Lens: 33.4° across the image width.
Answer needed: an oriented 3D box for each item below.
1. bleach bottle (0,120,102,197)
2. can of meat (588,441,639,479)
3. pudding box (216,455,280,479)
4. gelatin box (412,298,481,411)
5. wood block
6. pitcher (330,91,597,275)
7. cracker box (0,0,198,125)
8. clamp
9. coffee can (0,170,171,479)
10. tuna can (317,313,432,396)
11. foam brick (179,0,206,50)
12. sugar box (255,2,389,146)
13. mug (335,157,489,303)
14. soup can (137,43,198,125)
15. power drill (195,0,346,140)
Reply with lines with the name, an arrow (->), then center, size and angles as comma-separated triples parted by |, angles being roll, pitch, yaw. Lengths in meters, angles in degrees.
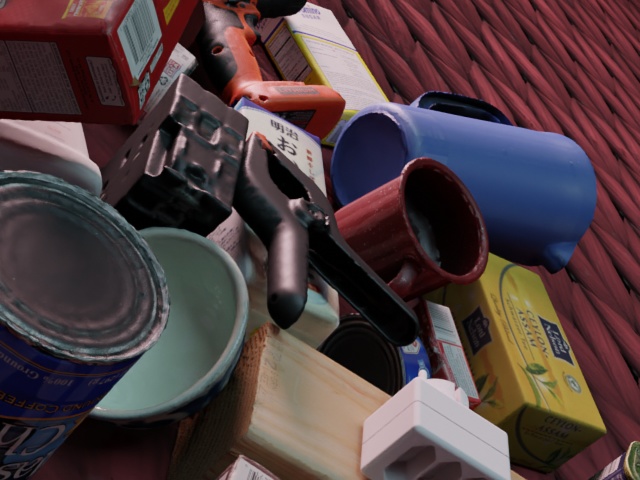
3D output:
bleach bottle -> -0.209, -0.115, 0.700 | 0.102, 0.068, 0.251 | 20, 35, -35
can of meat -> 0.237, 0.216, 0.798 | 0.102, 0.084, 0.057 | 46, 30, 4
pudding box -> -0.024, 0.171, 0.533 | 0.113, 0.090, 0.039 | 39, 29, -7
gelatin box -> 0.069, 0.098, 0.755 | 0.030, 0.073, 0.089 | 22, 37, -32
wood block -> 0.023, 0.150, 0.616 | 0.206, 0.091, 0.090 | 34, 32, -18
pitcher -> 0.126, -0.060, 0.975 | 0.242, 0.145, 0.149 | 8, 10, -41
cracker box -> -0.184, -0.143, 0.611 | 0.214, 0.072, 0.164 | 4, 47, 13
clamp -> -0.004, 0.001, 0.670 | 0.120, 0.039, 0.171 | 27, 30, -42
coffee can -> -0.148, 0.052, 0.482 | 0.102, 0.140, 0.103 | 30, 33, -22
tuna can -> 0.031, 0.092, 0.704 | 0.033, 0.086, 0.086 | 10, 44, -46
foam brick -> -0.136, -0.185, 0.845 | 0.078, 0.053, 0.051 | 28, 70, 10
sugar box -> 0.005, -0.162, 1.036 | 0.093, 0.048, 0.176 | 8, 41, -45
mug -> 0.054, 0.008, 0.741 | 0.093, 0.082, 0.117 | 46, 42, -20
soup can -> -0.150, -0.139, 0.794 | 0.102, 0.069, 0.068 | 38, 30, -11
power drill -> -0.055, -0.168, 0.932 | 0.184, 0.057, 0.188 | -11, 57, -37
